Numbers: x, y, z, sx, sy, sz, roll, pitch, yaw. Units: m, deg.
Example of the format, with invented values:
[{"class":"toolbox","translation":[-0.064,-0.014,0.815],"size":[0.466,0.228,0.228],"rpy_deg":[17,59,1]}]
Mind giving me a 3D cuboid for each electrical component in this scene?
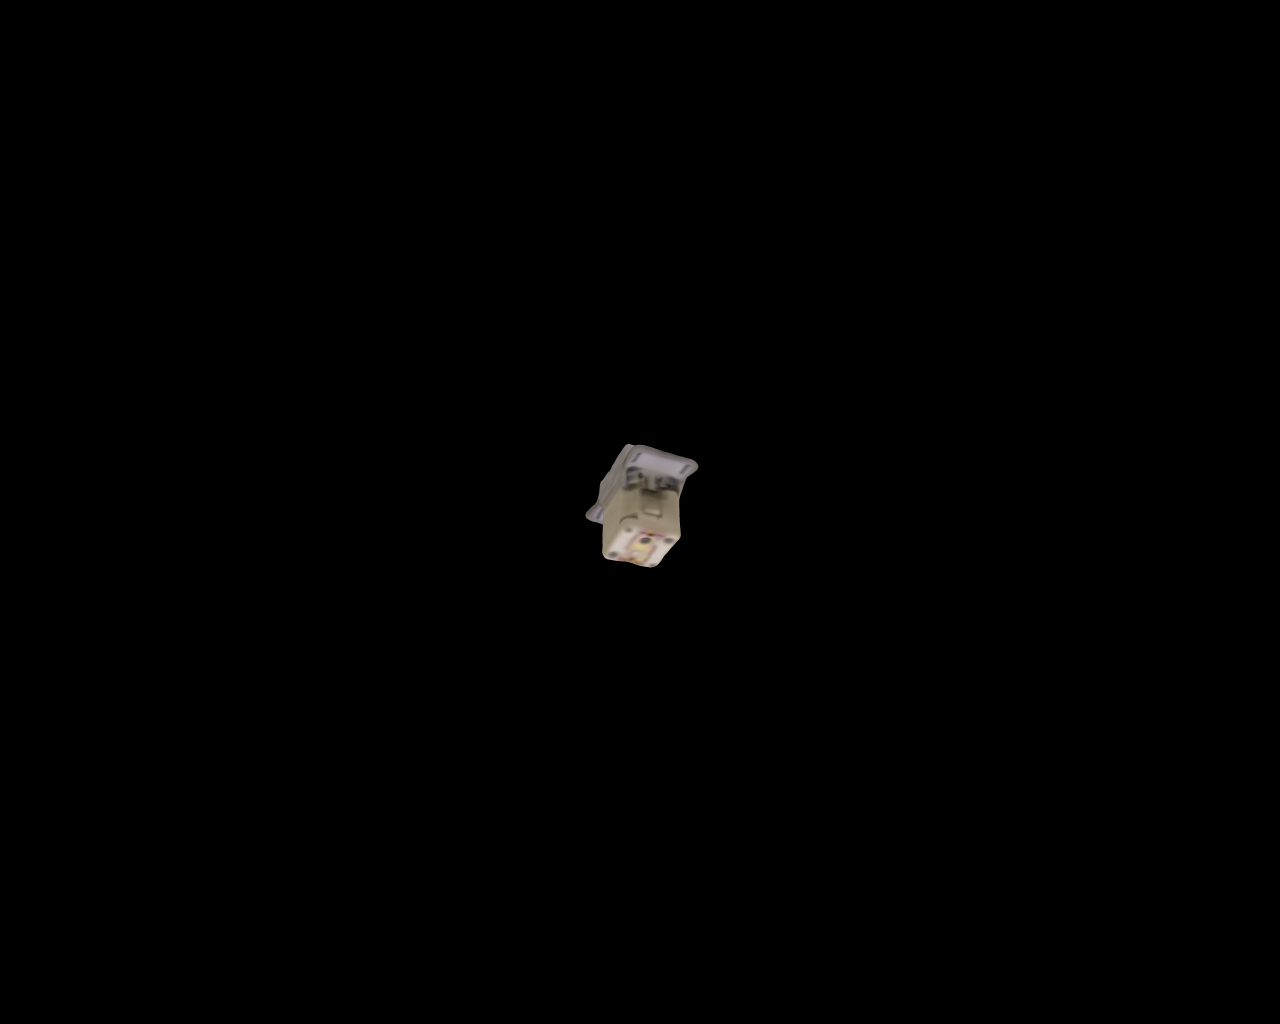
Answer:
[{"class":"electrical component","translation":[0.001,-0.003,0.650],"size":[0.042,0.064,0.080],"rpy_deg":[13,-38,-18]}]
